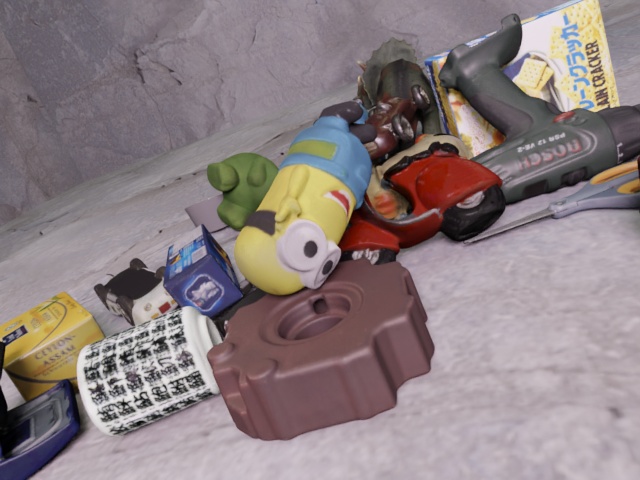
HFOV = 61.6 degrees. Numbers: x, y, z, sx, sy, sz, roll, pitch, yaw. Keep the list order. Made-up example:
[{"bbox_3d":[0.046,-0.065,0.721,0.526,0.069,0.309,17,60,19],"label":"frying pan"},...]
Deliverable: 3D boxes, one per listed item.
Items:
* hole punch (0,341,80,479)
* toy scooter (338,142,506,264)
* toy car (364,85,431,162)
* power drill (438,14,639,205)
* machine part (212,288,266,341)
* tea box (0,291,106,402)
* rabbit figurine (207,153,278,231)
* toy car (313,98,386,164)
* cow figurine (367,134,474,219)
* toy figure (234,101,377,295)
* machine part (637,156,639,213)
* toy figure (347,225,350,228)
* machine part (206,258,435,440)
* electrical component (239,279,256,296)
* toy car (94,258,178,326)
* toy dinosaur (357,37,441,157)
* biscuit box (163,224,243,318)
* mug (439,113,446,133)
[{"bbox_3d":[-0.277,0.165,0.467,0.116,0.092,0.142,-58,30,-8],"label":"hole punch"},{"bbox_3d":[0.083,-0.045,0.540,0.184,0.135,0.075,-26,-24,-3],"label":"toy scooter"},{"bbox_3d":[0.090,-0.158,0.717,0.089,0.053,0.202,-26,19,33],"label":"toy car"},{"bbox_3d":[0.245,-0.149,0.596,0.232,0.207,0.086,-28,-21,7],"label":"power drill"},{"bbox_3d":[-0.051,0.063,0.539,0.084,0.039,0.139,6,31,44],"label":"machine part"},{"bbox_3d":[-0.307,0.121,0.615,0.098,0.068,0.170,-33,23,-30],"label":"tea box"},{"bbox_3d":[-0.071,-0.076,0.871,0.170,0.121,0.159,19,35,37],"label":"rabbit figurine"},{"bbox_3d":[0.056,-0.141,0.857,0.109,0.161,0.103,-29,64,-6],"label":"toy car"},{"bbox_3d":[0.106,-0.069,0.661,0.195,0.085,0.127,-28,14,-20],"label":"cow figurine"},{"bbox_3d":[-0.008,-0.035,0.466,0.089,0.082,0.180,-21,41,53],"label":"toy figure"},{"bbox_3d":[0.331,-0.041,0.329,0.201,0.087,0.201,-21,18,6],"label":"machine part"},{"bbox_3d":[-0.003,-0.002,0.633,0.064,0.057,0.154,-20,13,-15],"label":"toy figure"},{"bbox_3d":[0.001,0.075,0.423,0.179,0.056,0.179,-19,18,6],"label":"machine part"},{"bbox_3d":[-0.055,0.036,0.637,0.063,0.021,0.094,-5,25,41],"label":"electrical component"},{"bbox_3d":[-0.236,0.070,0.698,0.073,0.056,0.202,-40,24,-26],"label":"toy car"},{"bbox_3d":[0.140,-0.240,0.912,0.131,0.192,0.405,-22,18,8],"label":"toy dinosaur"},{"bbox_3d":[-0.142,0.035,0.642,0.059,0.062,0.203,-36,17,-5],"label":"biscuit box"},{"bbox_3d":[0.225,-0.186,0.800,0.081,0.107,0.109,2,32,47],"label":"mug"}]
